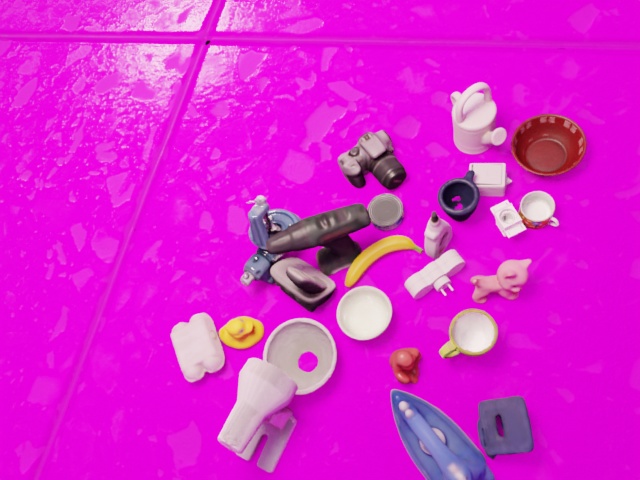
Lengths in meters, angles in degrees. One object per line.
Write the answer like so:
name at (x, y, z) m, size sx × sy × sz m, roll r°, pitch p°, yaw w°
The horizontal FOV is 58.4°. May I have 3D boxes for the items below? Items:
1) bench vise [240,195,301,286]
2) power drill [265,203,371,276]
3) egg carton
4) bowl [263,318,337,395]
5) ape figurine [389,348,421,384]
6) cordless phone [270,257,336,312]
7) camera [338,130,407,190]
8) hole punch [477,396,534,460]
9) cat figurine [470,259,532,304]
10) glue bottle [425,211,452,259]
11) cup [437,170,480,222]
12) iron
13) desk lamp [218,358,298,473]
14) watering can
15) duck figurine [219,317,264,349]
bench vise at (-0.118, 0.003, 1.310) m, size 0.121 × 0.220 × 0.207 m, roll 5°, pitch 70°, yaw 18°
power drill at (0.012, 0.005, 1.279) m, size 0.229 × 0.209 × 0.075 m, roll -26°, pitch 63°, yaw 4°
egg carton at (-0.284, 0.250, 1.339) m, size 0.107 × 0.069 × 0.150 m, roll -29°, pitch 63°, yaw 3°
bowl at (-0.037, 0.261, 1.261) m, size 0.167 × 0.075 × 0.167 m, roll -6°, pitch 67°, yaw 14°
ape figurine at (0.178, 0.255, 1.193) m, size 0.078 × 0.092 × 0.076 m, roll -46°, pitch 64°, yaw -6°
cordless phone at (-0.053, 0.078, 1.280) m, size 0.147 × 0.185 × 0.094 m, roll 30°, pitch 79°, yaw 25°
camera at (0.133, -0.182, 1.383) m, size 0.143 × 0.101 × 0.136 m, roll -36°, pitch 63°, yaw -1°
hole punch at (0.354, 0.361, 1.100) m, size 0.101 × 0.091 × 0.108 m, roll -10°, pitch 66°, yaw 12°
cat figurine at (0.378, 0.081, 1.194) m, size 0.127 × 0.118 × 0.067 m, roll -10°, pitch 66°, yaw 12°
glue bottle at (0.252, -0.021, 1.241) m, size 0.037 × 0.173 × 0.078 m, roll 27°, pitch 78°, yaw 24°
cup at (0.320, -0.093, 1.296) m, size 0.091 × 0.095 × 0.118 m, roll 23°, pitch 76°, yaw 23°
iron at (0.211, 0.383, 1.103) m, size 0.118 × 0.142 × 0.257 m, roll -41°, pitch 63°, yaw -3°
desk lamp at (-0.120, 0.359, 1.167) m, size 0.117 × 0.214 × 0.203 m, roll 19°, pitch 74°, yaw 22°
watering can at (0.358, -0.283, 1.308) m, size 0.172 × 0.194 × 0.101 m, roll 32°, pitch 79°, yaw 25°
duck figurine at (-0.190, 0.207, 1.320) m, size 0.104 × 0.086 × 0.077 m, roll -10°, pitch 66°, yaw 12°
